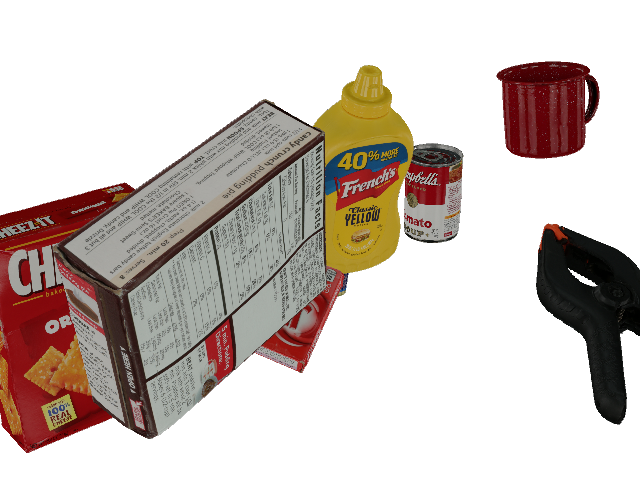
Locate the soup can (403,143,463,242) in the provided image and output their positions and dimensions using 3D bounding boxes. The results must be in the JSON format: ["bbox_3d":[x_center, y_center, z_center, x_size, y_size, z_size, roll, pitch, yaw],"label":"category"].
[{"bbox_3d":[0.134,-0.057,1.274,0.068,0.102,0.068,0,26,0],"label":"soup can"}]

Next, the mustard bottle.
[{"bbox_3d":[0.030,-0.061,0.909,0.096,0.192,0.058,-9,41,-20],"label":"mustard bottle"}]

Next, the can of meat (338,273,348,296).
[{"bbox_3d":[-0.007,0.004,1.141,0.057,0.084,0.102,-3,21,-30],"label":"can of meat"}]

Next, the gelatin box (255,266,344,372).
[{"bbox_3d":[-0.038,0.041,0.751,0.089,0.073,0.030,22,-20,6],"label":"gelatin box"}]

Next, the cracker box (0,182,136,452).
[{"bbox_3d":[-0.230,0.071,1.009,0.163,0.214,0.072,-19,29,-33],"label":"cracker box"}]

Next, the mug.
[{"bbox_3d":[0.240,-0.137,1.103,0.117,0.081,0.093,-18,24,-27],"label":"mug"}]

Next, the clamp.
[{"bbox_3d":[0.215,0.050,0.744,0.120,0.039,0.171,-3,45,-19],"label":"clamp"}]

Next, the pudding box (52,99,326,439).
[{"bbox_3d":[-0.045,0.011,0.420,0.039,0.090,0.113,28,52,27],"label":"pudding box"}]
